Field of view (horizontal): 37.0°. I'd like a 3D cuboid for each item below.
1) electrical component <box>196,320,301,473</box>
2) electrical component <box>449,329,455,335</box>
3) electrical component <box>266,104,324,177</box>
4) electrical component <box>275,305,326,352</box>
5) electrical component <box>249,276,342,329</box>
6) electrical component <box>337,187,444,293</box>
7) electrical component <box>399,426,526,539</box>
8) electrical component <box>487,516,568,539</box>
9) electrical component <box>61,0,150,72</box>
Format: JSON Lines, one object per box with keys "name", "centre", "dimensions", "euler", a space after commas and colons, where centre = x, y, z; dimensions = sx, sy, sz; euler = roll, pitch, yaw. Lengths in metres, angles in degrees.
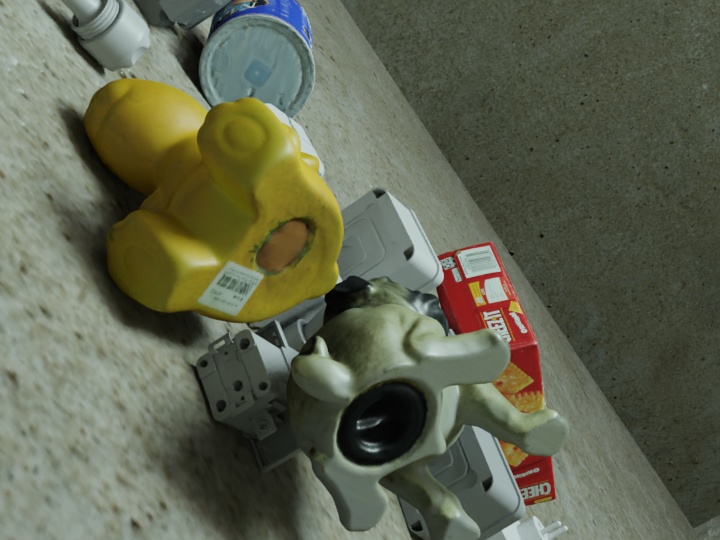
{"name": "electrical component", "centre": [-0.057, 0.067, 0.611], "dimensions": [0.064, 0.042, 0.081], "euler": [42, 19, -56]}
{"name": "electrical component", "centre": [0.046, 0.075, 0.921], "dimensions": [0.043, 0.081, 0.043], "euler": [54, 12, -17]}
{"name": "electrical component", "centre": [-0.074, -0.099, 0.948], "dimensions": [0.059, 0.054, 0.095], "euler": [61, 12, 17]}
{"name": "electrical component", "centre": [-0.026, 0.050, 0.751], "dimensions": [0.045, 0.055, 0.045], "euler": [54, 12, -17]}
{"name": "electrical component", "centre": [-0.049, 0.002, 0.766], "dimensions": [0.061, 0.061, 0.096], "euler": [61, 12, 13]}
{"name": "electrical component", "centre": [0.000, 0.000, 0.848], "dimensions": [0.057, 0.113, 0.078], "euler": [36, 24, -54]}
{"name": "electrical component", "centre": [0.070, 0.152, 0.826], "dimensions": [0.057, 0.078, 0.113], "euler": [43, 18, -42]}
{"name": "electrical component", "centre": [0.143, 0.235, 0.919], "dimensions": [0.138, 0.074, 0.052], "euler": [42, 19, -53]}
{"name": "electrical component", "centre": [-0.176, -0.169, 0.733], "dimensions": [0.062, 0.043, 0.043], "euler": [45, 17, -43]}
